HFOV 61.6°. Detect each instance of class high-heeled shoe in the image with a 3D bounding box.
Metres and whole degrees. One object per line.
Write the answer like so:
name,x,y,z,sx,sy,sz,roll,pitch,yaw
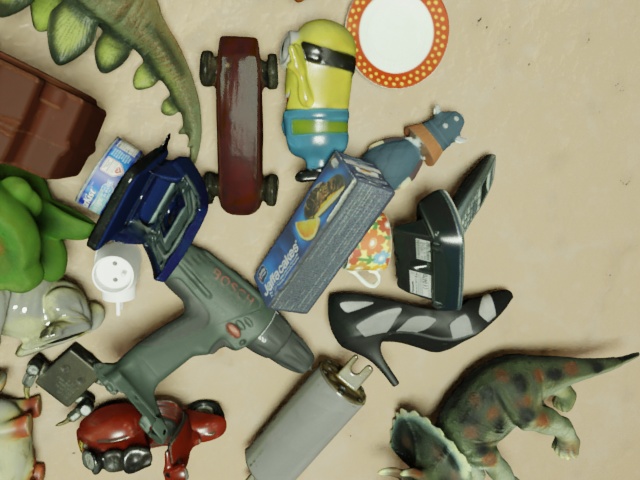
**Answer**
high-heeled shoe,0.134,0.088,0.725,0.249,0.086,0.145,-28,77,-21

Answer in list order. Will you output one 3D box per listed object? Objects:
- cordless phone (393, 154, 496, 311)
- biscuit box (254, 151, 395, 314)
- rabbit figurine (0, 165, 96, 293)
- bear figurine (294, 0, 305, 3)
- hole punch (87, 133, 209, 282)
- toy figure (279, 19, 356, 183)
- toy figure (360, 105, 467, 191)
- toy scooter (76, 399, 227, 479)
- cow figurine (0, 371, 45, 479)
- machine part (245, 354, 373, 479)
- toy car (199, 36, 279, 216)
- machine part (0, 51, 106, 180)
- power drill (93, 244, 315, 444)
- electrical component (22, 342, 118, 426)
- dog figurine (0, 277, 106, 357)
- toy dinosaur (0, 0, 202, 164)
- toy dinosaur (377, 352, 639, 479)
cordless phone,0.176,-0.016,0.688,0.184,0.089,0.146,-48,143,-32
biscuit box,-0.001,-0.002,0.624,0.063,0.059,0.202,13,124,-37
rabbit figurine,-0.309,-0.032,0.539,0.159,0.170,0.121,36,107,-28
bear figurine,0.018,-0.321,0.559,0.196,0.132,0.120,-9,89,-2
hole punch,-0.175,-0.031,0.585,0.092,0.116,0.142,28,114,-12
toy figure,-0.001,-0.157,0.620,0.089,0.082,0.180,-8,101,-21
toy figure,0.110,-0.109,0.665,0.154,0.058,0.064,-33,113,-7
toy scooter,-0.205,0.246,0.646,0.184,0.135,0.075,-2,105,-9
cow figurine,-0.402,0.224,0.632,0.127,0.086,0.194,-2,105,-17
machine part,-0.020,0.241,0.699,0.079,0.079,0.243,35,105,-17
toy car,-0.092,-0.127,0.622,0.089,0.053,0.202,0,107,-2
machine part,-0.314,-0.136,0.498,0.201,0.201,0.087,26,94,-15
power drill,-0.134,0.132,0.627,0.207,0.086,0.232,-44,101,-25
electrical component,-0.308,0.174,0.656,0.078,0.045,0.102,-36,107,1
dog figurine,-0.347,0.032,0.599,0.121,0.172,0.190,-24,80,32
toy dinosaur,-0.233,-0.284,0.535,0.198,0.105,0.470,-34,112,6
toy dinosaur,0.248,0.238,0.749,0.405,0.131,0.192,-45,108,-5
